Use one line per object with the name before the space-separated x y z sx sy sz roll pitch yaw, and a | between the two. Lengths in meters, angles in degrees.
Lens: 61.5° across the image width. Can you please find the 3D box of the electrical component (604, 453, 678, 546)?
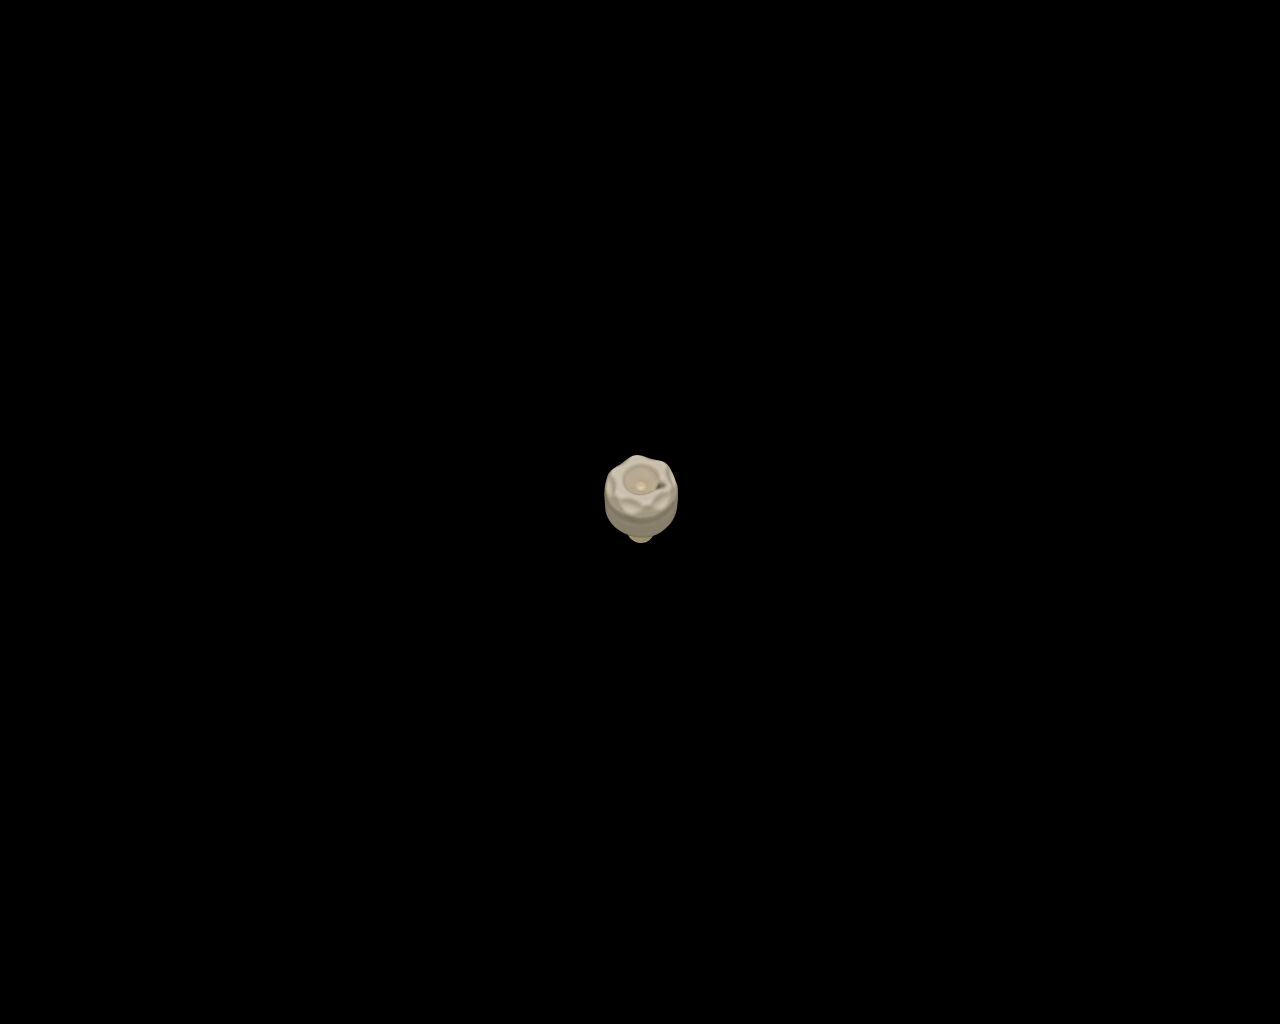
electrical component | 0.001 -0.003 0.650 0.043 0.043 0.062 0 -34 0
